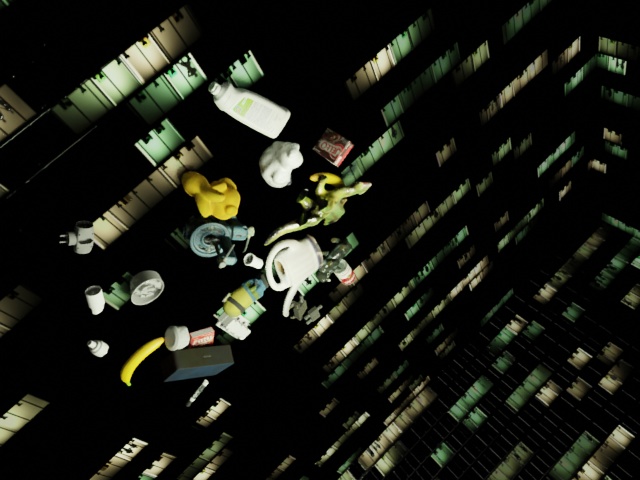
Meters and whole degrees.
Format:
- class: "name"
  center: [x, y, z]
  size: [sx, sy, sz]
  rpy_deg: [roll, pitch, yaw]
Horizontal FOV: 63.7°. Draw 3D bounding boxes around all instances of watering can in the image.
- class: "watering can"
  center: [-0.089, 0.119, 1.890]
  size: [0.105, 0.226, 0.339]
  rpy_deg: [39, 150, 41]

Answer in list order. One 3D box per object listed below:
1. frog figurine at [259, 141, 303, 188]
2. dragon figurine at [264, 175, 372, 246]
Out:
- class: "frog figurine"
  center: [-0.118, -0.233, 1.555]
  size: [0.122, 0.138, 0.158]
  rpy_deg: [7, 172, -14]
- class: "dragon figurine"
  center: [0.006, -0.092, 1.829]
  size: [0.241, 0.407, 0.124]
  rpy_deg: [24, -148, -57]
